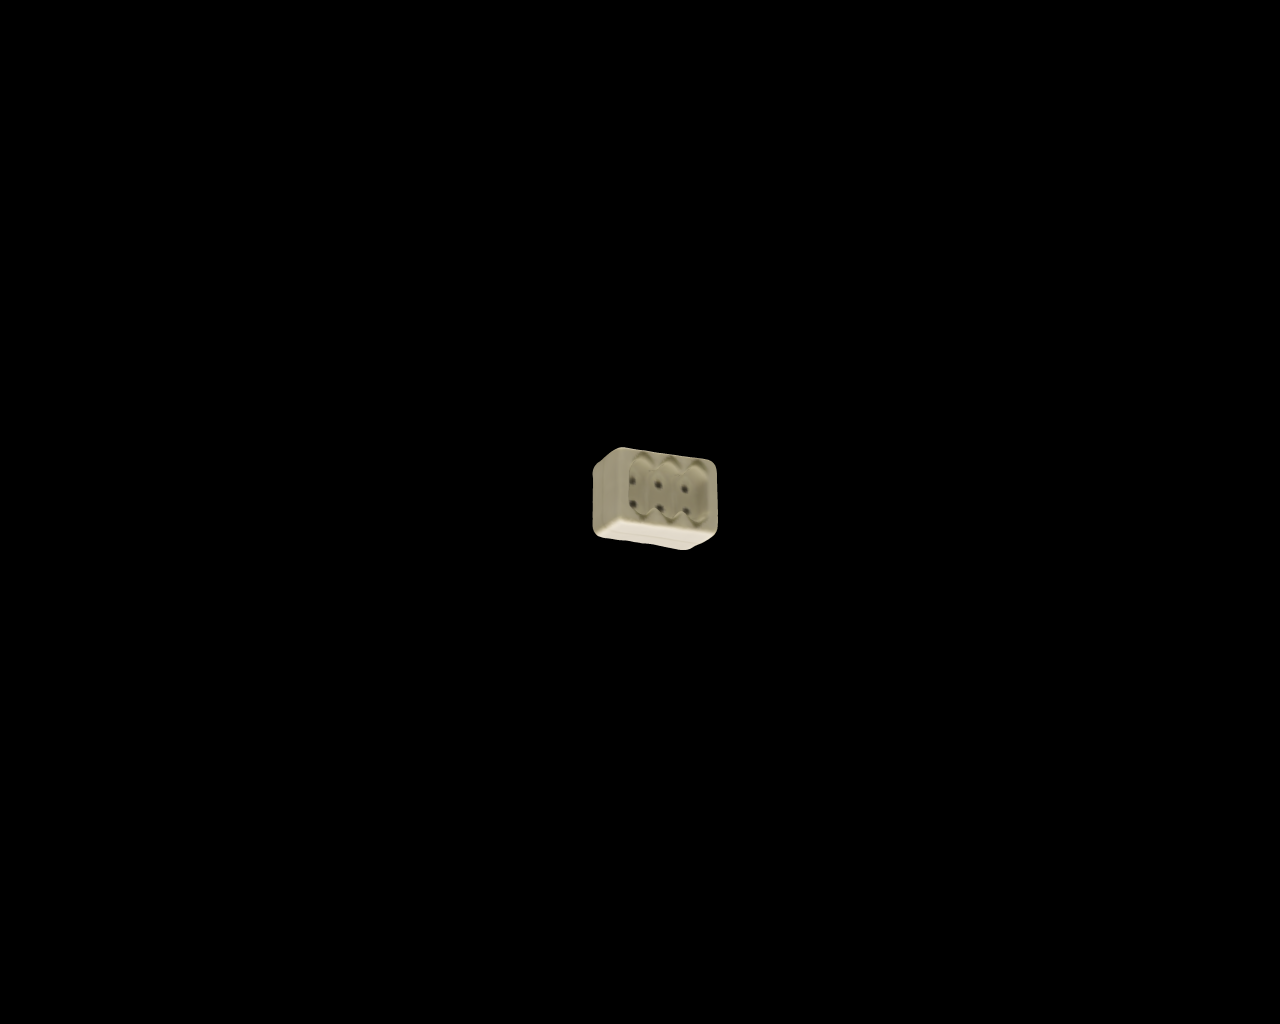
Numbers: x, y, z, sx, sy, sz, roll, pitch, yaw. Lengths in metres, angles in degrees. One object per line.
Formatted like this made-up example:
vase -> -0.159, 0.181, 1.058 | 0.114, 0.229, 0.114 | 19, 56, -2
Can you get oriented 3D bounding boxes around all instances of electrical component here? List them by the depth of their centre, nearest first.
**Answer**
electrical component -> 0.001, -0.003, 0.650 | 0.066, 0.047, 0.076 | 8, -19, -24
